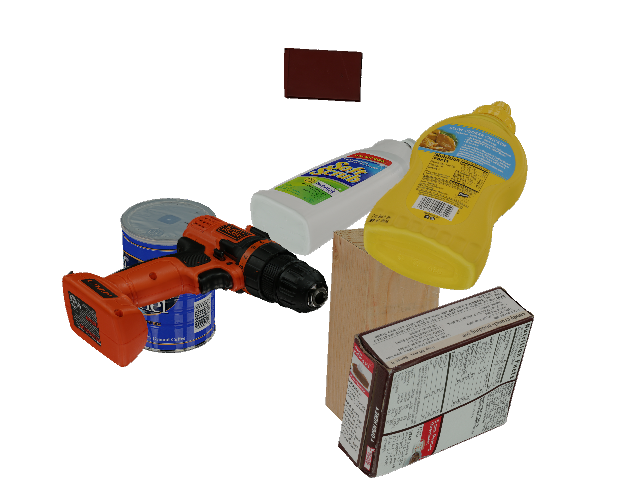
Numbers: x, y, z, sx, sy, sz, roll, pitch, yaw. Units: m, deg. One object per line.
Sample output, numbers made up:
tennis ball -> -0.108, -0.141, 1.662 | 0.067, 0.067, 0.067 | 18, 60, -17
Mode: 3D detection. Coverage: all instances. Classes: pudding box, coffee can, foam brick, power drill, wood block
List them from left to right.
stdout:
coffee can -> -0.166, 0.038, 1.176 | 0.103, 0.140, 0.103 | 2, 27, -1
power drill -> -0.111, 0.043, 0.920 | 0.187, 0.057, 0.185 | -21, 29, -35
foam brick -> 0.002, -0.171, 1.101 | 0.078, 0.051, 0.053 | 2, 10, -5
wood block -> 0.067, 0.097, 1.156 | 0.090, 0.206, 0.091 | -5, 18, -23
pudding box -> 0.069, 0.085, 0.643 | 0.113, 0.090, 0.039 | -17, 40, -31

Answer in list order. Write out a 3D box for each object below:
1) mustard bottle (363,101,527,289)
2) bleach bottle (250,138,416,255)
mustard bottle -> 0.115, -0.050, 0.873 | 0.096, 0.191, 0.058 | 20, -37, 18
bleach bottle -> 0.033, -0.071, 1.355 | 0.103, 0.068, 0.250 | 25, 43, 34
